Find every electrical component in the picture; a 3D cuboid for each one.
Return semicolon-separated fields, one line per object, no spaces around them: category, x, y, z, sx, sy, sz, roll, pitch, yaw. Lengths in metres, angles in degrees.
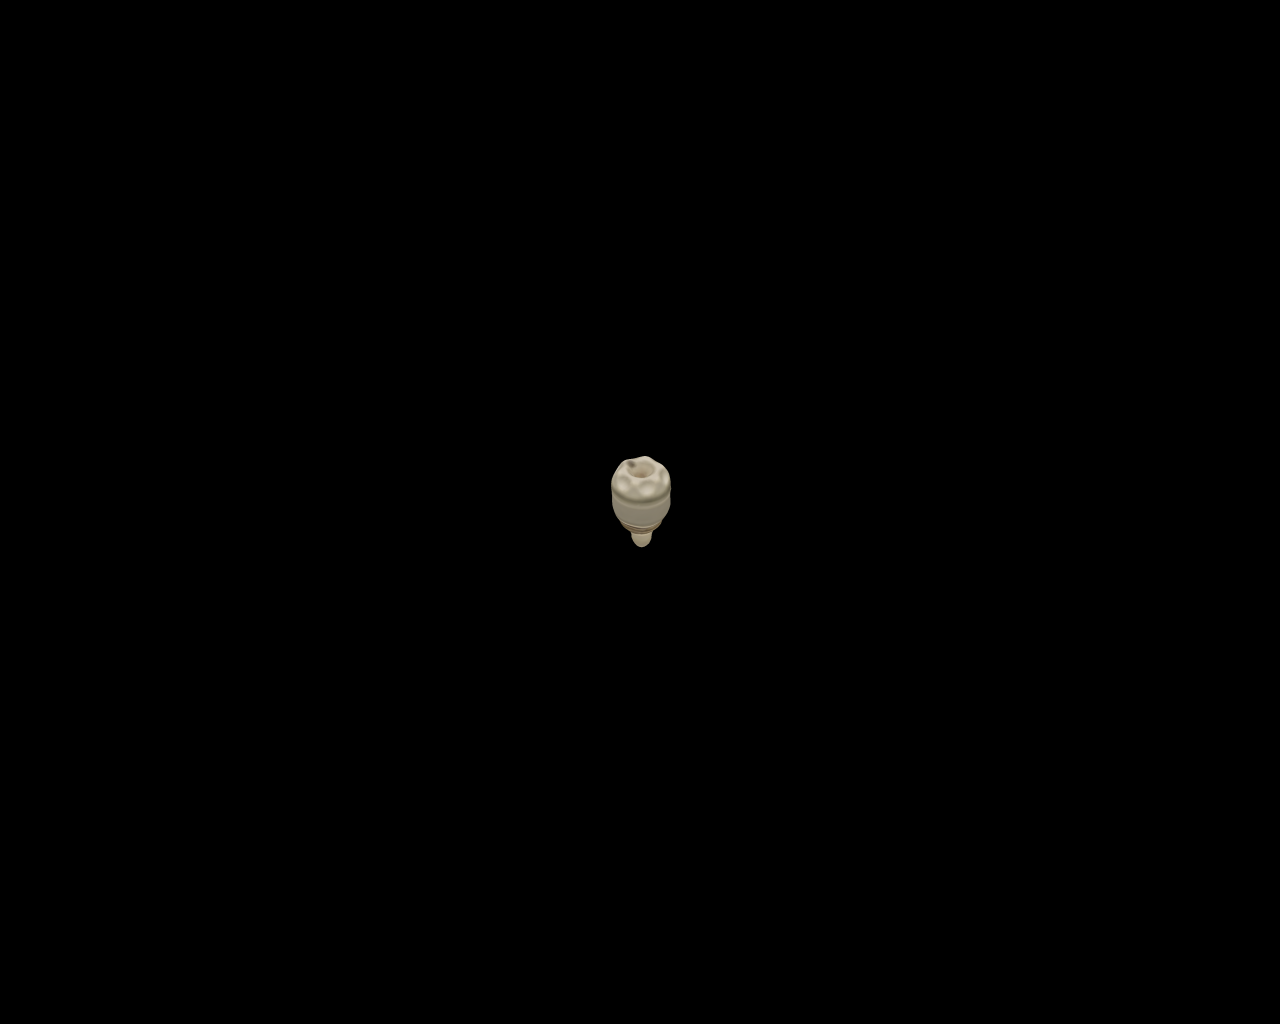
electrical component;0.001;-0.003;0.650;0.035;0.061;0.035;0;41;0
